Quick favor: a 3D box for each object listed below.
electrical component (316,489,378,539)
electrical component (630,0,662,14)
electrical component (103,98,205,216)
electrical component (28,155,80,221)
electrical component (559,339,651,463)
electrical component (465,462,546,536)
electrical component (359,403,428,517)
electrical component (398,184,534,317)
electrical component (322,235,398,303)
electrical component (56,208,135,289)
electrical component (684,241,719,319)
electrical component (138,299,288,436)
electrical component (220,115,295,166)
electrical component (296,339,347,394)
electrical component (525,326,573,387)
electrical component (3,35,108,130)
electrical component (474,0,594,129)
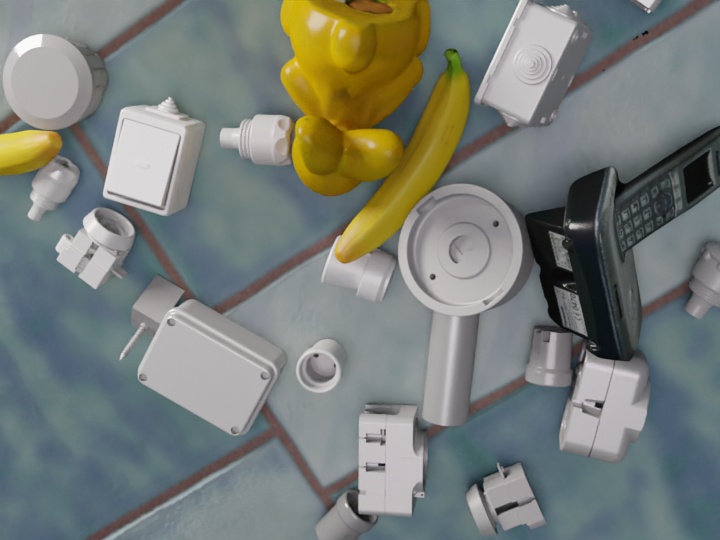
[{"bbox_3d":[-0.013,0.230,0.982,0.040,0.040,0.046,42,111,-1],"label":"electrical component"},{"bbox_3d":[0.208,-0.250,0.838,0.089,0.050,0.055,35,105,1],"label":"electrical component"},{"bbox_3d":[-0.177,-0.101,0.926,0.062,0.061,0.096,17,104,5],"label":"electrical component"},{"bbox_3d":[-0.278,-0.071,0.963,0.035,0.035,0.061,36,108,0],"label":"electrical component"},{"bbox_3d":[0.210,0.112,0.913,0.059,0.053,0.095,13,104,6],"label":"electrical component"},{"bbox_3d":[0.126,0.205,0.951,0.055,0.048,0.066,-24,97,5],"label":"electrical component"},{"bbox_3d":[0.030,0.168,0.953,0.056,0.050,0.089,2,98,9],"label":"electrical component"},{"bbox_3d":[0.093,-0.015,0.896,0.108,0.060,0.108,-1,88,26],"label":"electrical component"},{"bbox_3d":[0.000,0.000,0.927,0.055,0.045,0.045,20,104,4],"label":"electrical component"},{"bbox_3d":[-0.232,-0.022,0.961,0.066,0.048,0.055,37,112,0],"label":"electrical component"},{"bbox_3d":[0.291,0.011,0.884,0.048,0.048,0.062,30,112,2],"label":"electrical component"},{"bbox_3d":[-0.132,0.087,0.961,0.113,0.057,0.078,30,105,2],"label":"electrical component"},{"bbox_3d":[-0.088,-0.111,0.919,0.062,0.043,0.043,4,102,10],"label":"electrical component"},{"bbox_3d":[-0.032,0.083,0.949,0.040,0.046,0.040,2,102,9],"label":"electrical component"},{"bbox_3d":[0.163,0.073,0.920,0.040,0.040,0.046,5,97,8],"label":"electrical component"},{"bbox_3d":[-0.262,-0.163,0.932,0.080,0.051,0.080,2,102,9],"label":"electrical component"},{"bbox_3d":[0.139,-0.160,0.844,0.048,0.100,0.099,29,105,16],"label":"electrical component"}]
